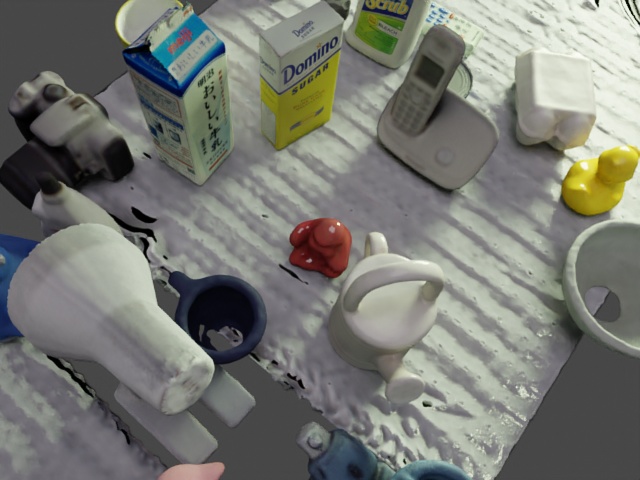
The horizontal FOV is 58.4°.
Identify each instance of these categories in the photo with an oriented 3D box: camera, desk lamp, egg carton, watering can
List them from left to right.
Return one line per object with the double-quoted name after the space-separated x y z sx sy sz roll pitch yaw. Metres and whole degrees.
-0.317 -0.112 0.669 0.143 0.101 0.137 38 68 10 "camera"
-0.162 0.103 0.533 0.203 0.213 0.118 39 69 11 "desk lamp"
0.071 0.073 0.581 0.101 0.194 0.172 -25 72 -15 "watering can"
0.320 -0.196 0.790 0.107 0.069 0.150 7 67 -3 "egg carton"

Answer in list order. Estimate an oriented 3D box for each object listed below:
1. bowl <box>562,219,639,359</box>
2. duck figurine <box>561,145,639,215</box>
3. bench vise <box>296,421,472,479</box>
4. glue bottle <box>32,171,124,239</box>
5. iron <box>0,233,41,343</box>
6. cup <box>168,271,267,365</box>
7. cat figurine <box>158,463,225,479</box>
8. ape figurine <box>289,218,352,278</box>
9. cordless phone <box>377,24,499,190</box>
0.356 0.064 0.681 0.167 0.075 0.167 2 67 -5 "bowl"
0.369 -0.085 0.739 0.105 0.086 0.077 -35 74 -18 "duck figurine"
0.066 0.241 0.495 0.207 0.220 0.121 19 66 2 "bench vise"
-0.262 -0.026 0.599 0.078 0.173 0.037 5 66 -3 "glue bottle"
-0.406 0.018 0.582 0.258 0.141 0.119 13 66 -1 "iron"
-0.113 0.086 0.610 0.117 0.095 0.092 39 69 11 "cup"
-0.146 0.247 0.526 0.128 0.118 0.067 -11 68 -10 "cat figurine"
0.006 0.002 0.660 0.076 0.092 0.077 -29 73 -16 "ape figurine"
0.155 -0.159 0.693 0.147 0.185 0.094 36 68 10 "cordless phone"
